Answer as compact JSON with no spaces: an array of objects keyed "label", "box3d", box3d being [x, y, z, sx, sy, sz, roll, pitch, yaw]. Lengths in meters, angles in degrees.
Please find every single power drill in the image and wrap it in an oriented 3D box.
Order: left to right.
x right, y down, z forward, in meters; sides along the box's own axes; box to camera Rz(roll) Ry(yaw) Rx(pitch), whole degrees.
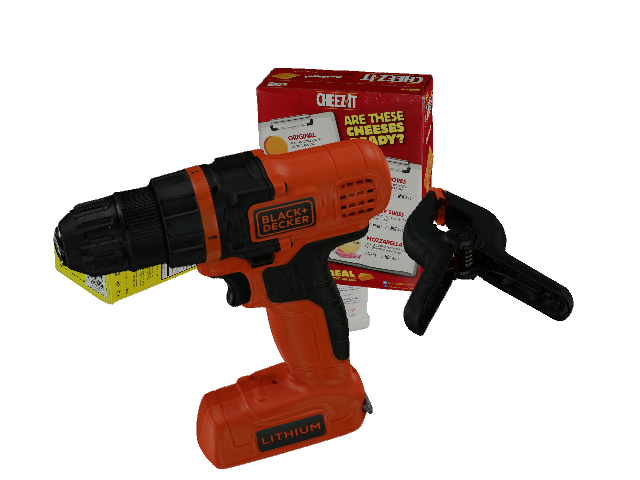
[{"label":"power drill","box3d":[-0.045,0.040,0.608,0.184,0.188,0.057,-13,34,-12]}]

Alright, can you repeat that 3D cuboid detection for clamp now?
[{"label":"clamp","box3d":[0.117,0.013,0.801,0.120,0.039,0.171,4,35,-3]}]

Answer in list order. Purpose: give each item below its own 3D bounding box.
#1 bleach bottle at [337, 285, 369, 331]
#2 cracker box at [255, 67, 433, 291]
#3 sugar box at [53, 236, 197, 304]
[{"label":"bleach bottle","box3d":[0.020,-0.016,1.275,0.102,0.251,0.068,-4,20,-29]},{"label":"cracker box","box3d":[0.028,-0.060,1.068,0.164,0.214,0.072,5,29,12]},{"label":"sugar box","box3d":[-0.170,0.001,1.082,0.093,0.048,0.175,28,39,36]}]
